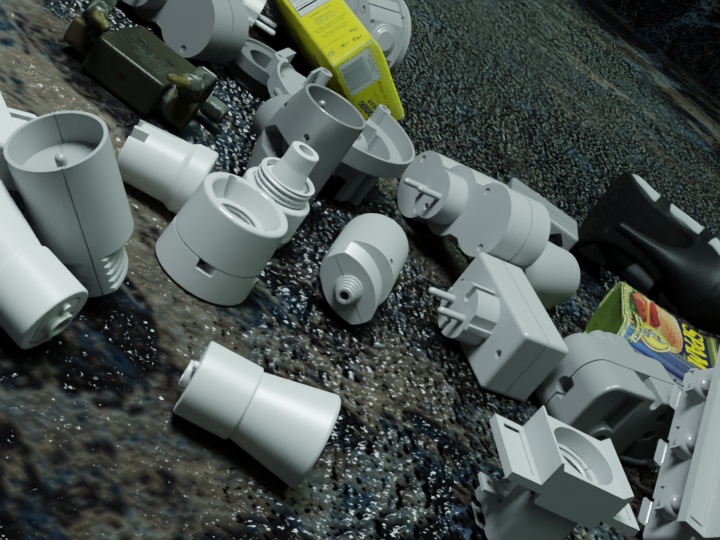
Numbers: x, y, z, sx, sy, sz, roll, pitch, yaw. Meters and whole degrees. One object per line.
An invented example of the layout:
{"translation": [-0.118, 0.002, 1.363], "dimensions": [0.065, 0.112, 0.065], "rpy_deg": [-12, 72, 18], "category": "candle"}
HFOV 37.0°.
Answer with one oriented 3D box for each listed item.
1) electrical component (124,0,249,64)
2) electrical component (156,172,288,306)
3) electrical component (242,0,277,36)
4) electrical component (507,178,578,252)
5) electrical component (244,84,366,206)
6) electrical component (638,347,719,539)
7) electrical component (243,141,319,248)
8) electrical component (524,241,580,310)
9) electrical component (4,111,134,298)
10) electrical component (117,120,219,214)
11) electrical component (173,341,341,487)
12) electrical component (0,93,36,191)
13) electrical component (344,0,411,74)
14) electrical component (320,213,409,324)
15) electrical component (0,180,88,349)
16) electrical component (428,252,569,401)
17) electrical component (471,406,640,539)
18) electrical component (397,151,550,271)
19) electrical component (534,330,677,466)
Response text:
{"translation": [-0.147, -0.205, 0.773], "dimensions": [0.138, 0.052, 0.074], "rpy_deg": [48, 27, 23], "category": "electrical component"}
{"translation": [-0.070, -0.017, 0.557], "dimensions": [0.055, 0.047, 0.055], "rpy_deg": [30, 26, -16], "category": "electrical component"}
{"translation": [-0.099, -0.210, 0.853], "dimensions": [0.076, 0.047, 0.083], "rpy_deg": [30, 26, -15], "category": "electrical component"}
{"translation": [0.137, -0.040, 0.874], "dimensions": [0.066, 0.047, 0.076], "rpy_deg": [35, 25, -7], "category": "electrical component"}
{"translation": [-0.043, -0.083, 0.671], "dimensions": [0.043, 0.077, 0.079], "rpy_deg": [13, 34, -42], "category": "electrical component"}
{"translation": [0.212, 0.113, 0.626], "dimensions": [0.079, 0.063, 0.121], "rpy_deg": [41, 55, -23], "category": "electrical component"}
{"translation": [-0.047, -0.045, 0.617], "dimensions": [0.043, 0.062, 0.043], "rpy_deg": [30, 26, -16], "category": "electrical component"}
{"translation": [0.114, -0.010, 0.795], "dimensions": [0.077, 0.043, 0.079], "rpy_deg": [5, 40, -49], "category": "electrical component"}
{"translation": [-0.123, -0.024, 0.472], "dimensions": [0.043, 0.081, 0.043], "rpy_deg": [-3, 42, 3], "category": "electrical component"}
{"translation": [-0.106, -0.056, 0.587], "dimensions": [0.046, 0.040, 0.040], "rpy_deg": [27, 26, -7], "category": "electrical component"}
{"translation": [-0.047, 0.059, 0.464], "dimensions": [0.065, 0.044, 0.044], "rpy_deg": [29, 25, -7], "category": "electrical component"}
{"translation": [-0.171, -0.058, 0.491], "dimensions": [0.077, 0.047, 0.065], "rpy_deg": [11, 36, -45], "category": "electrical component"}
{"translation": [0.003, -0.211, 0.954], "dimensions": [0.051, 0.080, 0.080], "rpy_deg": [5, 40, -42], "category": "electrical component"}
{"translation": [0.000, 0.000, 0.626], "dimensions": [0.043, 0.043, 0.081], "rpy_deg": [37, 24, -2], "category": "electrical component"}
{"translation": [-0.143, 0.000, 0.438], "dimensions": [0.065, 0.044, 0.044], "rpy_deg": [46, 25, 7], "category": "electrical component"}
{"translation": [0.075, 0.029, 0.671], "dimensions": [0.076, 0.047, 0.083], "rpy_deg": [21, 29, -31], "category": "electrical component"}
{"translation": [0.094, 0.110, 0.535], "dimensions": [0.081, 0.063, 0.042], "rpy_deg": [27, 27, -21], "category": "electrical component"}
{"translation": [0.064, -0.048, 0.747], "dimensions": [0.074, 0.052, 0.138], "rpy_deg": [20, 9, -33], "category": "electrical component"}
{"translation": [0.160, 0.080, 0.688], "dimensions": [0.095, 0.053, 0.059], "rpy_deg": [20, 30, -34], "category": "electrical component"}
